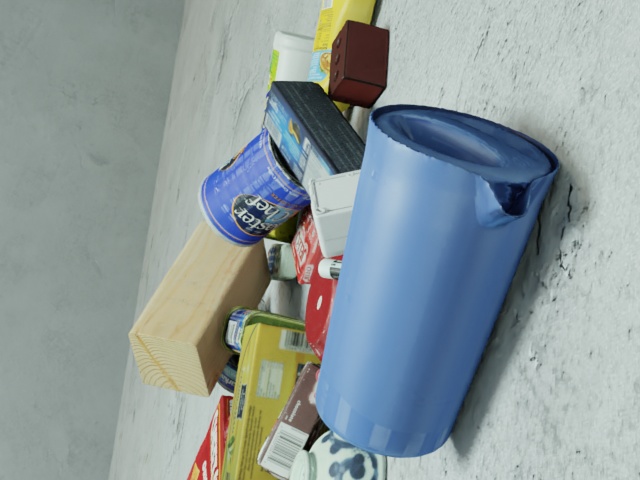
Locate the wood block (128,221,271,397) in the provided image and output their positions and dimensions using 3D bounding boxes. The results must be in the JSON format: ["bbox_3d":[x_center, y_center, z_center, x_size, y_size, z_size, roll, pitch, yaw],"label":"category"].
[{"bbox_3d":[-0.141,0.080,1.302,0.205,0.090,0.091,-63,-25,-44],"label":"wood block"}]

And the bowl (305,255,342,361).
[{"bbox_3d":[0.024,0.064,1.056,0.162,0.055,0.162,-170,90,-75],"label":"bowl"}]

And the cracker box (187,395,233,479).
[{"bbox_3d":[-0.127,0.333,1.385,0.164,0.072,0.214,-98,25,-50],"label":"cracker box"}]

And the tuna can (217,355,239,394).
[{"bbox_3d":[-0.083,0.166,1.318,0.086,0.086,0.034,-125,49,-70],"label":"tuna can"}]

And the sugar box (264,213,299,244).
[{"bbox_3d":[-0.048,-0.088,1.391,0.093,0.048,0.176,23,-101,-75],"label":"sugar box"}]

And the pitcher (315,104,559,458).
[{"bbox_3d":[0.070,0.027,0.781,0.149,0.145,0.243,-37,-35,-61],"label":"pitcher"}]

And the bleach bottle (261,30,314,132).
[{"bbox_3d":[-0.052,-0.161,1.491,0.102,0.068,0.251,-122,43,-72],"label":"bleach bottle"}]

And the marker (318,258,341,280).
[{"bbox_3d":[0.047,0.032,0.968,0.121,0.020,0.020,7,85,46],"label":"marker"}]

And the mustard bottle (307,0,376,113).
[{"bbox_3d":[0.020,-0.217,1.267,0.096,0.058,0.191,-163,84,-68],"label":"mustard bottle"}]

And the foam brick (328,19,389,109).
[{"bbox_3d":[0.043,-0.195,1.182,0.053,0.051,0.078,130,148,-61],"label":"foam brick"}]

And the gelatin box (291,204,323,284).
[{"bbox_3d":[-0.008,0.002,1.268,0.089,0.030,0.073,-102,28,-58],"label":"gelatin box"}]

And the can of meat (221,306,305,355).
[{"bbox_3d":[-0.054,0.112,1.222,0.084,0.102,0.057,176,107,-73],"label":"can of meat"}]

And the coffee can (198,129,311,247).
[{"bbox_3d":[-0.063,-0.068,1.262,0.141,0.102,0.103,-35,41,38],"label":"coffee can"}]

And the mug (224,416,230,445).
[{"bbox_3d":[-0.060,0.234,1.207,0.117,0.093,0.081,63,168,0],"label":"mug"}]

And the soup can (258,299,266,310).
[{"bbox_3d":[-0.108,0.131,1.468,0.069,0.068,0.102,118,158,-47],"label":"soup can"}]

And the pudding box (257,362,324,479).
[{"bbox_3d":[-0.018,0.182,1.054,0.113,0.039,0.090,-61,-11,-13],"label":"pudding box"}]
